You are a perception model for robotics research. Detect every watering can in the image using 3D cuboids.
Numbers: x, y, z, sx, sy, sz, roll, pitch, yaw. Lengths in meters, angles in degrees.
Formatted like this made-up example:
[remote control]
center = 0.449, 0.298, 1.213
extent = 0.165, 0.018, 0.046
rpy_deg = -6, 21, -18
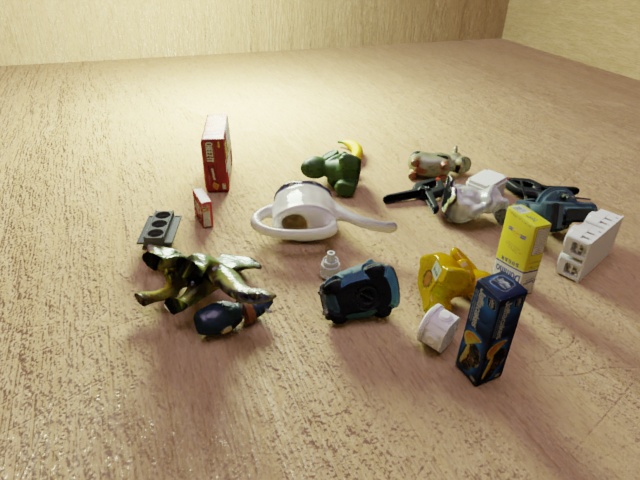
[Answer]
[watering can]
center = 0.004, -0.064, 1.279
extent = 0.348, 0.102, 0.229
rpy_deg = -1, 31, -4

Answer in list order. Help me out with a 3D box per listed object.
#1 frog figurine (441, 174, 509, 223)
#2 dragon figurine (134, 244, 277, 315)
[frog figurine]
center = 0.407, -0.096, 1.358
extent = 0.159, 0.121, 0.139
rpy_deg = 15, 17, -2
[dragon figurine]
center = -0.212, 0.060, 1.044
extent = 0.411, 0.121, 0.245
rpy_deg = 8, 16, 25
